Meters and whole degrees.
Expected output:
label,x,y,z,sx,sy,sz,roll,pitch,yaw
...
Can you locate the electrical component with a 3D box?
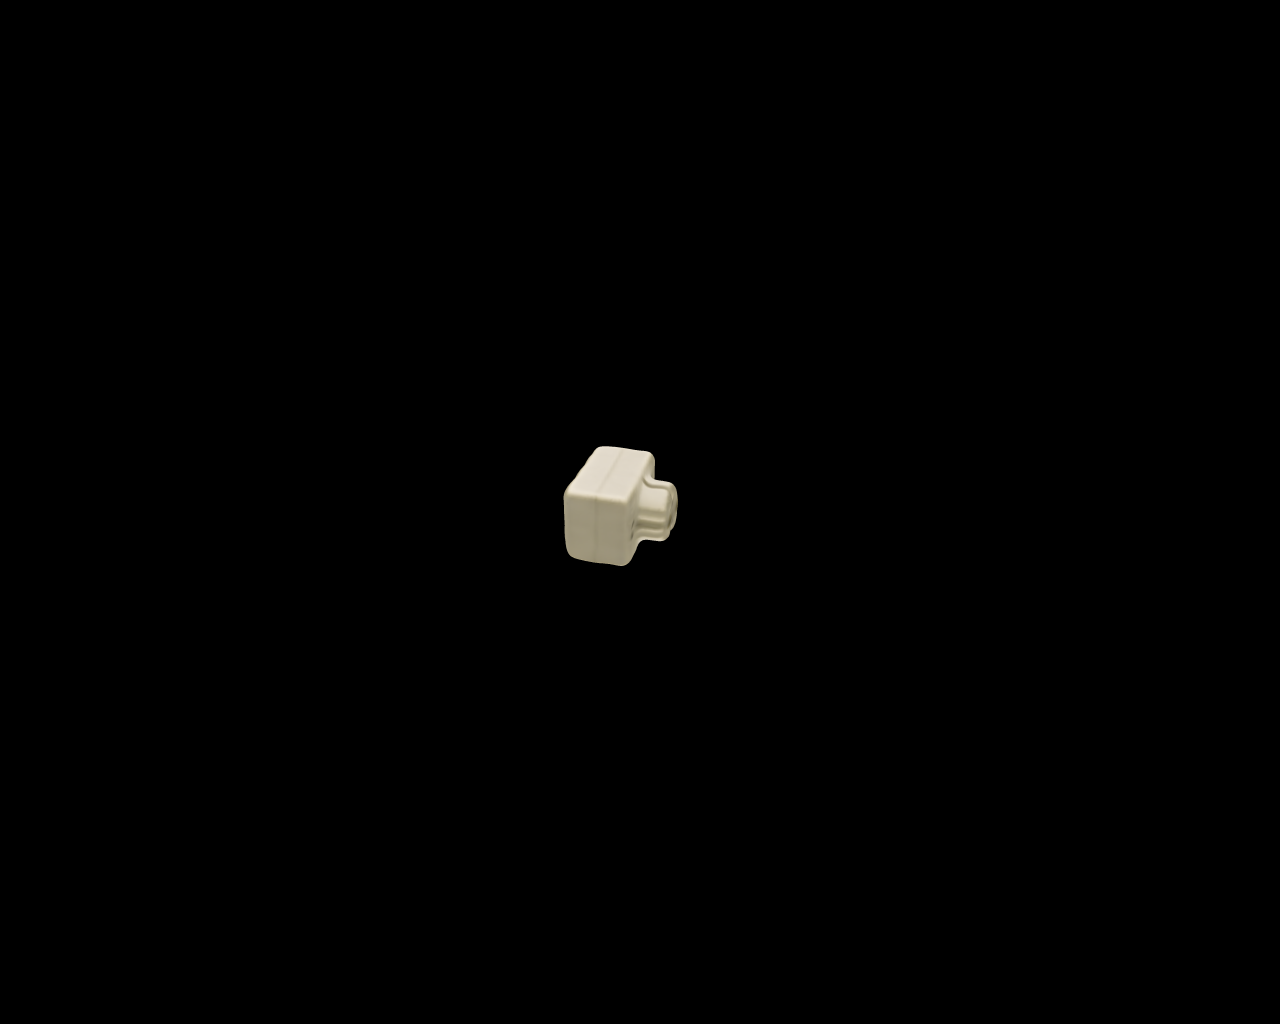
label,x,y,z,sx,sy,sz,roll,pitch,yaw
electrical component,0.001,-0.003,0.650,0.077,0.047,0.066,8,31,13
